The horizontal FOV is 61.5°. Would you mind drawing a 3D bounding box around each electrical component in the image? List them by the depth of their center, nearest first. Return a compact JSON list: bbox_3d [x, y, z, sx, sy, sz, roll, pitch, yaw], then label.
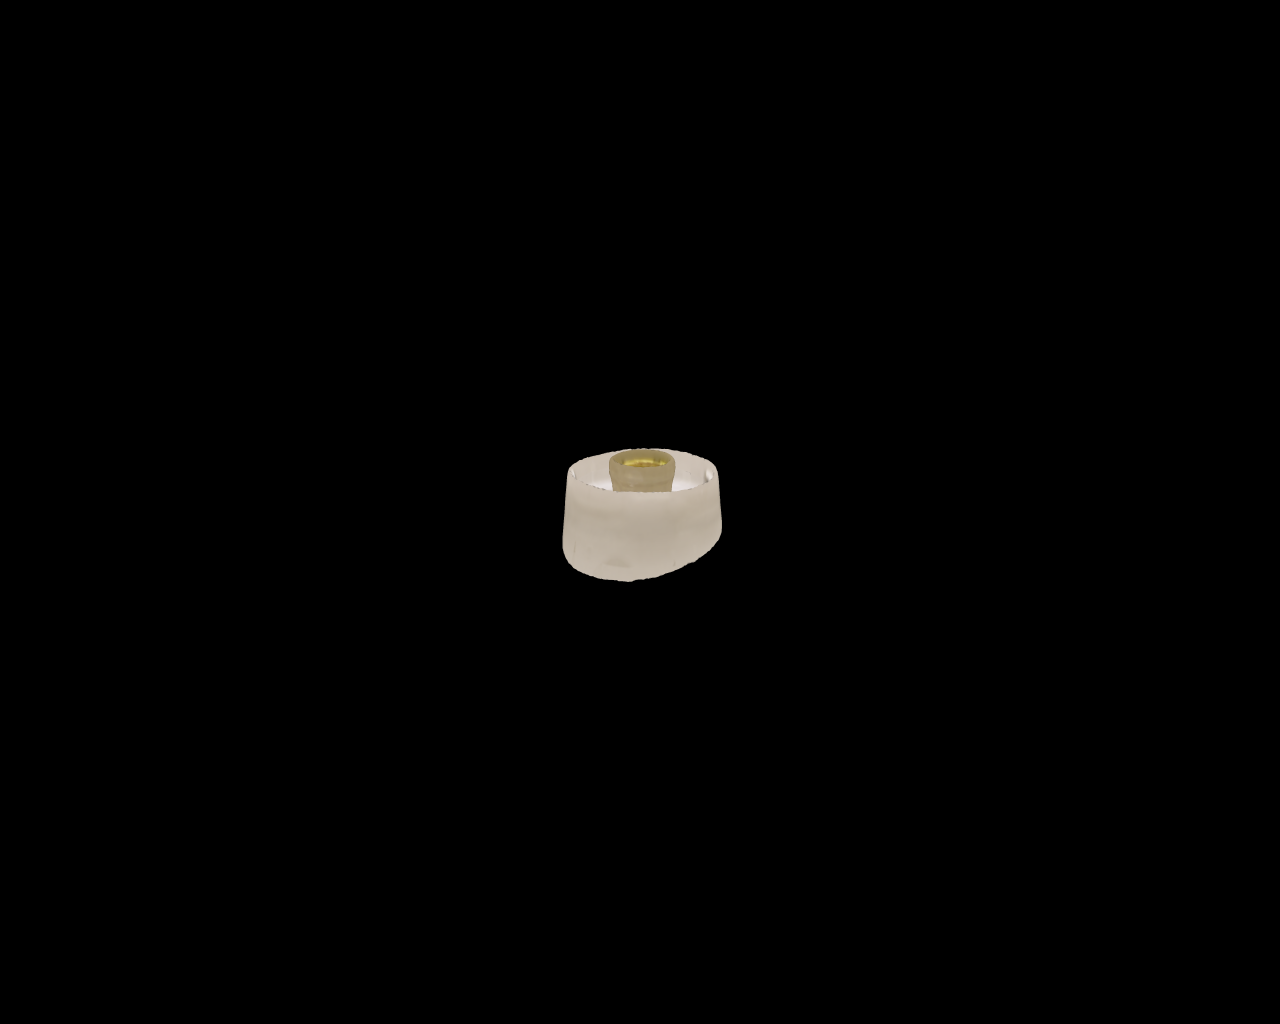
[{"bbox_3d":[0.001,-0.003,0.650,0.099,0.064,0.099,0,20,0],"label":"electrical component"}]
